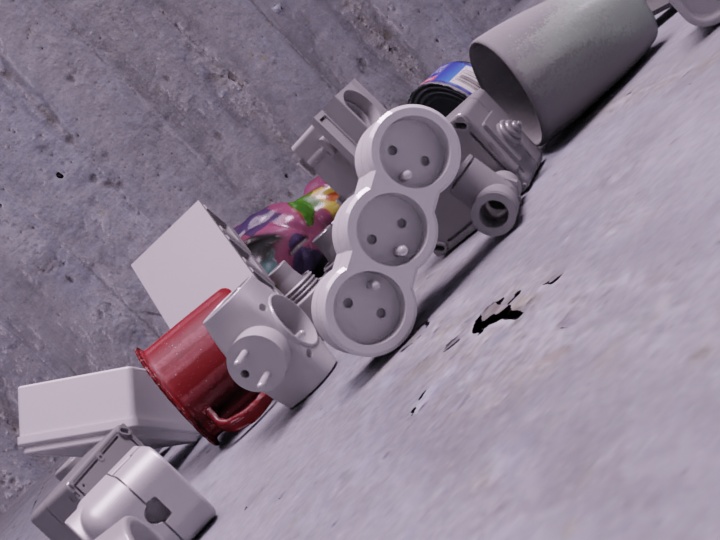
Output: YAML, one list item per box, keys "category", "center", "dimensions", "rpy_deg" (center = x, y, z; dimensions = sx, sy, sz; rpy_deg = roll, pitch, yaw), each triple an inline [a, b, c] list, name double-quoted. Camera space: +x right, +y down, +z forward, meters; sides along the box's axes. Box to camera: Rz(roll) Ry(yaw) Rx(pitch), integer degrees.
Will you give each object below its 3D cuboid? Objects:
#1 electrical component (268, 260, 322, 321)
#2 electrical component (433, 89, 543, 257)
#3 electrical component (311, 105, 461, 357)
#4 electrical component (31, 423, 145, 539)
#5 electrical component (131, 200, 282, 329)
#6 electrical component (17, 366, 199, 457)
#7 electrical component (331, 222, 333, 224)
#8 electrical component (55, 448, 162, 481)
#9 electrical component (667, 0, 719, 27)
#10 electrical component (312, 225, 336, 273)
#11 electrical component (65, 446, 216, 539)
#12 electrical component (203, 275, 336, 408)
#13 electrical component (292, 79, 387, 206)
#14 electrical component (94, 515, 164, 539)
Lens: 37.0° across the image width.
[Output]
- category: "electrical component"
  center: [-0.042, 0.020, 0.814]
  dimensions: [0.043, 0.062, 0.043]
  rpy_deg: [-43, 7, 7]
- category: "electrical component"
  center: [0.069, -0.067, 0.678]
  dimensions: [0.096, 0.061, 0.061]
  rpy_deg: [-40, 8, 33]
- category: "electrical component"
  center: [0.010, -0.020, 0.603]
  dimensions: [0.074, 0.052, 0.138]
  rpy_deg: [169, 118, -79]
- category: "electrical component"
  center: [-0.183, 0.163, 0.781]
  dimensions: [0.061, 0.061, 0.096]
  rpy_deg: [-41, 7, 28]
- category: "electrical component"
  center: [-0.129, 0.022, 0.967]
  dimensions: [0.089, 0.062, 0.150]
  rpy_deg: [-43, 49, 3]
- category: "electrical component"
  center: [-0.202, 0.117, 0.875]
  dimensions: [0.109, 0.056, 0.109]
  rpy_deg: [-11, -14, 18]
- category: "electrical component"
  center: [0.016, -0.041, 0.902]
  dimensions: [0.056, 0.050, 0.089]
  rpy_deg: [-45, 6, -2]
- category: "electrical component"
  center: [-0.226, 0.173, 0.998]
  dimensions: [0.095, 0.059, 0.054]
  rpy_deg: [-49, 8, -37]
- category: "electrical component"
  center: [0.210, -0.186, 0.598]
  dimensions: [0.095, 0.053, 0.059]
  rpy_deg: [-41, 7, 24]
- category: "electrical component"
  center: [-0.005, -0.003, 0.732]
  dimensions: [0.048, 0.062, 0.048]
  rpy_deg: [-44, 6, 6]
- category: "electrical component"
  center: [-0.127, 0.140, 0.612]
  dimensions: [0.059, 0.053, 0.095]
  rpy_deg: [-46, 7, -19]
- category: "electrical component"
  center: [-0.059, 0.050, 0.661]
  dimensions: [0.044, 0.077, 0.079]
  rpy_deg: [-43, 7, 18]
- category: "electrical component"
  center: [0.014, -0.074, 0.808]
  dimensions: [0.063, 0.121, 0.078]
  rpy_deg: [-43, 6, 32]
- category: "electrical component"
  center: [-0.103, 0.140, 0.464]
  dimensions: [0.047, 0.055, 0.055]
  rpy_deg: [-41, 6, -3]
